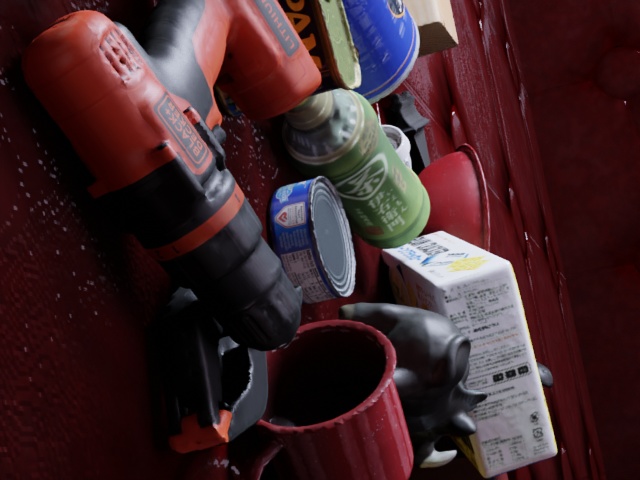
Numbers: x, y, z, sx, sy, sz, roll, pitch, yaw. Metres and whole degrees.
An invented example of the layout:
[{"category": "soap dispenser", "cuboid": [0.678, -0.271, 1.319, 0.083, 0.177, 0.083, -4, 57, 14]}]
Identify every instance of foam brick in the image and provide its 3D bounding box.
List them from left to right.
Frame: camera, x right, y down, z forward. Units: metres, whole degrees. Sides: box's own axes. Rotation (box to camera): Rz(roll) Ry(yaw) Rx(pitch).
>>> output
[{"category": "foam brick", "cuboid": [0.114, 0.199, 0.904, 0.053, 0.078, 0.051, -43, 120, -68]}]

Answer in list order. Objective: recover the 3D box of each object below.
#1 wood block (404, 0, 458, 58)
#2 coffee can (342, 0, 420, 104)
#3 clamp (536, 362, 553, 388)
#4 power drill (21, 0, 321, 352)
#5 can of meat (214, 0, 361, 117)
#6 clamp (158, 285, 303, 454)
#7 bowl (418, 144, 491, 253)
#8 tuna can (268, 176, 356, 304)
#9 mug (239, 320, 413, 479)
[{"category": "wood block", "cuboid": [0.076, -0.300, 1.121, 0.090, 0.090, 0.206, 20, 59, -69]}, {"category": "coffee can", "cuboid": [0.004, -0.175, 0.780, 0.140, 0.103, 0.103, 49, 32, -56]}, {"category": "clamp", "cuboid": [0.152, 0.128, 1.069, 0.036, 0.165, 0.210, 15, 31, -23]}, {"category": "power drill", "cuboid": [-0.052, -0.058, 0.540, 0.184, 0.057, 0.187, 57, 27, -24]}, {"category": "can of meat", "cuboid": [-0.029, -0.135, 0.676, 0.057, 0.084, 0.102, -40, 116, -70]}, {"category": "clamp", "cuboid": [-0.046, 0.047, 0.568, 0.120, 0.039, 0.171, 46, 33, -37]}, {"category": "bowl", "cuboid": [0.120, -0.013, 1.054, 0.162, 0.055, 0.162, 178, -90, -83]}, {"category": "tuna can", "cuboid": [-0.005, 0.001, 0.741, 0.086, 0.034, 0.086, -13, 90, -73]}, {"category": "mug", "cuboid": [0.000, 0.113, 0.606, 0.117, 0.093, 0.081, -44, 130, -35]}]
